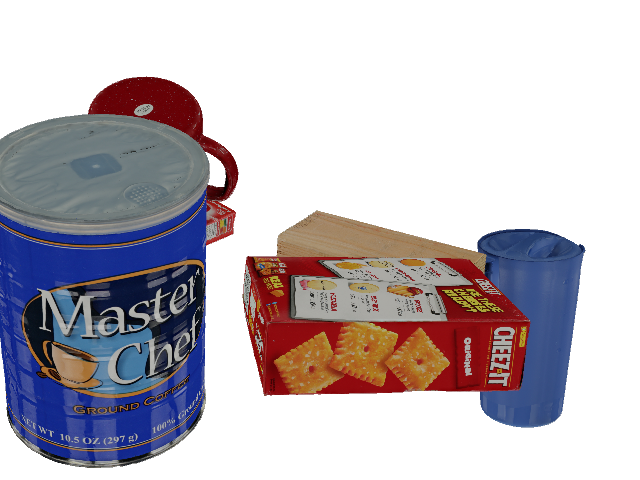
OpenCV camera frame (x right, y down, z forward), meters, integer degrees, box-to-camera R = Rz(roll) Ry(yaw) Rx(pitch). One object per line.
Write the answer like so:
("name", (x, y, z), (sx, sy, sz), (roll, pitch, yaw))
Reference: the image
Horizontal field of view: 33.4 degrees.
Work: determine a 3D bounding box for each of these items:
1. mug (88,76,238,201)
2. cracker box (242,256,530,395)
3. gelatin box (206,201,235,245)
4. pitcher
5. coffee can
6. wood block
("mug", (-0.116, -0.061, 0.780), (0.117, 0.093, 0.081), (18, -41, 7))
("cracker box", (0.047, 0.070, 0.911), (0.213, 0.072, 0.164), (1, 17, -10))
("gelatin box", (-0.139, -0.025, 1.041), (0.089, 0.030, 0.073), (30, 36, 32))
("pitcher", (0.256, 0.115, 1.378), (0.149, 0.243, 0.144), (5, 18, 16))
("coffee can", (-0.106, 0.024, 0.518), (0.103, 0.140, 0.103), (3, 32, -2))
("wood block", (0.062, 0.044, 1.150), (0.206, 0.091, 0.090), (16, 28, 27))
